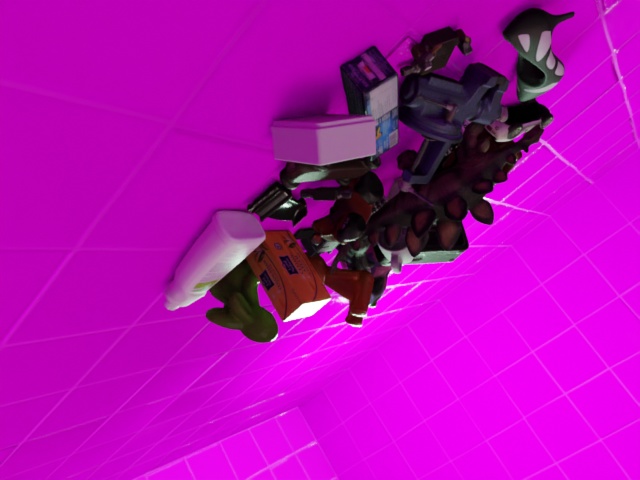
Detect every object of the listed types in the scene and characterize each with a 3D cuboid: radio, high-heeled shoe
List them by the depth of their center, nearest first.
[{"bbox_3d":[0.362,-0.311,0.963,0.145,0.086,0.248,-24,155,-12],"label":"high-heeled shoe"},{"bbox_3d":[0.234,-0.013,1.282,0.230,0.131,0.073,-2,151,-20],"label":"radio"}]

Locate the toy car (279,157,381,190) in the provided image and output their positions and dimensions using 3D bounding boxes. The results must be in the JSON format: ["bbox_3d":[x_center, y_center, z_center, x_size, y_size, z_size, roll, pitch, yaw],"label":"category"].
[{"bbox_3d":[0.021,-0.125,0.904,0.202,0.053,0.089,-12,167,-47],"label":"toy car"}]

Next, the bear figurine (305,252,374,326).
[{"bbox_3d":[0.019,0.101,1.210,0.196,0.132,0.120,15,154,0],"label":"bear figurine"}]

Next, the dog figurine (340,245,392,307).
[{"bbox_3d":[0.169,0.060,1.395,0.219,0.191,0.108,-25,158,25],"label":"dog figurine"}]

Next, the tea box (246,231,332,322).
[{"bbox_3d":[-0.065,0.066,1.045,0.068,0.170,0.098,-43,159,28],"label":"tea box"}]

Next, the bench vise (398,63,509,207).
[{"bbox_3d":[0.210,-0.187,0.922,0.223,0.129,0.240,-5,129,-40],"label":"bench vise"}]

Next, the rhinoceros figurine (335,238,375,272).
[{"bbox_3d":[0.087,0.028,1.277,0.073,0.112,0.190,-29,152,-17],"label":"rhinoceros figurine"}]

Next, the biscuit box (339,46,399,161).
[{"bbox_3d":[0.080,-0.198,0.813,0.059,0.063,0.202,-33,161,-3],"label":"biscuit box"}]

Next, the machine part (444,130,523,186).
[{"bbox_3d":[0.374,-0.174,1.282,0.201,0.087,0.201,-42,158,18],"label":"machine part"}]

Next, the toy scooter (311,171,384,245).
[{"bbox_3d":[0.044,-0.050,1.022,0.135,0.075,0.184,-29,-154,42],"label":"toy scooter"}]

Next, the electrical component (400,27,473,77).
[{"bbox_3d":[0.176,-0.277,0.798,0.102,0.045,0.078,-23,156,-27],"label":"electrical component"}]

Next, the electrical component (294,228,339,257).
[{"bbox_3d":[-0.002,-0.004,1.160,0.075,0.048,0.119,-45,159,27],"label":"electrical component"}]

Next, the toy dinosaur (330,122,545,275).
[{"bbox_3d":[0.203,-0.077,1.020,0.471,0.199,0.105,-29,138,28],"label":"toy dinosaur"}]

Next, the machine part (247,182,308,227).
[{"bbox_3d":[-0.066,-0.061,0.945,0.084,0.039,0.138,-43,157,12],"label":"machine part"}]

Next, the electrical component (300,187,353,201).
[{"bbox_3d":[0.014,-0.083,0.955,0.094,0.021,0.063,1,-171,14],"label":"electrical component"}]

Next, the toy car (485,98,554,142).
[{"bbox_3d":[0.438,-0.265,1.183,0.202,0.073,0.056,-20,153,-32],"label":"toy car"}]

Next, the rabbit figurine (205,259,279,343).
[{"bbox_3d":[-0.143,0.124,1.059,0.121,0.170,0.159,-41,159,18],"label":"rabbit figurine"}]

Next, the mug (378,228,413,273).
[{"bbox_3d":[0.168,0.019,1.134,0.081,0.109,0.107,-7,154,16],"label":"mug"}]
